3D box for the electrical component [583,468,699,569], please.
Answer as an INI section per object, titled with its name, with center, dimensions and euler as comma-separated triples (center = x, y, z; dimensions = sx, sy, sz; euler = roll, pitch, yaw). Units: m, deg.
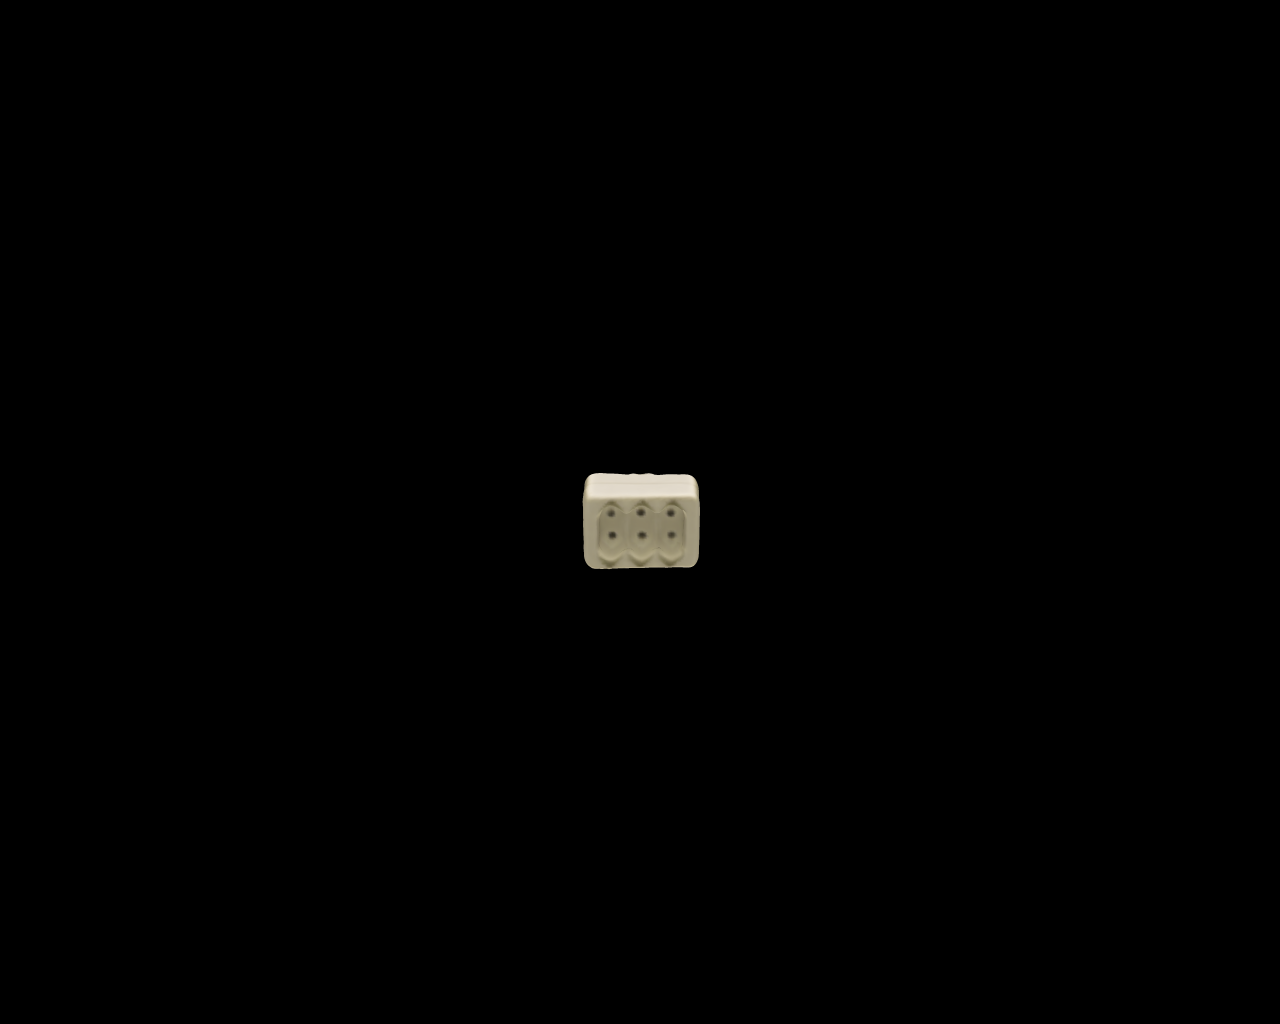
[electrical component]
center = 0.001, -0.003, 0.650
dimensions = 0.066, 0.047, 0.077
euler = 0, 24, 0
